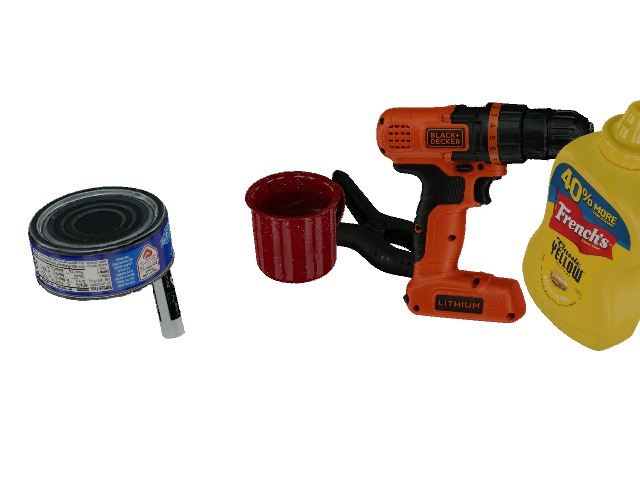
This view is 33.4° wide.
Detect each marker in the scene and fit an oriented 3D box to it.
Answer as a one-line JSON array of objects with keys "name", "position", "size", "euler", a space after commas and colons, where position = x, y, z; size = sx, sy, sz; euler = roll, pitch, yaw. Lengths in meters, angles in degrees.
[{"name": "marker", "position": [-0.133, 0.022, 0.876], "size": [0.020, 0.121, 0.020], "euler": [-9, 16, 2]}]

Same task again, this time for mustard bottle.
[{"name": "mustard bottle", "position": [0.194, -0.016, 0.725], "size": [0.058, 0.192, 0.096], "euler": [-20, 52, -21]}]

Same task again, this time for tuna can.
[{"name": "tuna can", "position": [-0.134, 0.000, 0.653], "size": [0.086, 0.034, 0.086], "euler": [-3, 30, 1]}]

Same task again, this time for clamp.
[{"name": "clamp", "position": [0.054, -0.005, 1.257], "size": [0.210, 0.036, 0.164], "euler": [32, 39, 23]}]

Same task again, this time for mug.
[{"name": "mug", "position": [-0.018, -0.017, 1.065], "size": [0.093, 0.081, 0.117], "euler": [23, 41, 34]}]

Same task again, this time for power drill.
[{"name": "power drill", "position": [0.141, -0.026, 0.924], "size": [0.185, 0.188, 0.057], "euler": [3, 14, 23]}]
